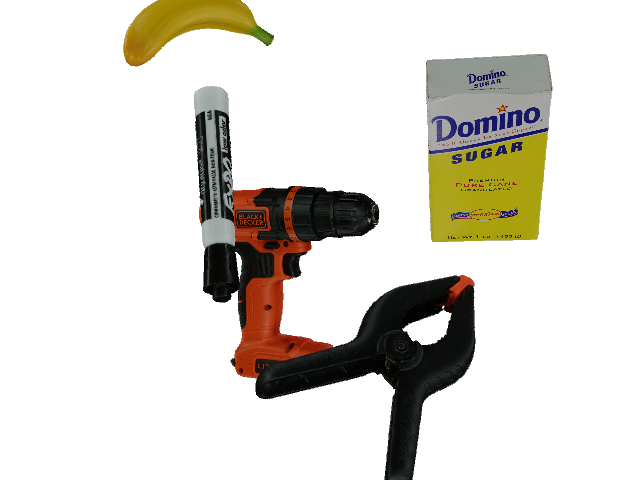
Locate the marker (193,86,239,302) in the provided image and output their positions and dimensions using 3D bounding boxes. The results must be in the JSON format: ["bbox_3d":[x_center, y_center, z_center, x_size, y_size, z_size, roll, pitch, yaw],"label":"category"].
[{"bbox_3d":[-0.055,-0.025,0.564,0.020,0.121,0.020,-5,-23,-2],"label":"marker"}]

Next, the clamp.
[{"bbox_3d":[0.040,0.079,0.720,0.120,0.171,0.039,32,-36,10],"label":"clamp"}]

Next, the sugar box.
[{"bbox_3d":[0.131,-0.068,0.850,0.093,0.048,0.176,-2,-36,7],"label":"sugar box"}]

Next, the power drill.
[{"bbox_3d":[-0.025,0.040,1.020,0.185,0.188,0.057,2,13,29],"label":"power drill"}]

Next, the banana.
[{"bbox_3d":[-0.124,-0.207,1.016,0.070,0.037,0.197,45,39,19],"label":"banana"}]
